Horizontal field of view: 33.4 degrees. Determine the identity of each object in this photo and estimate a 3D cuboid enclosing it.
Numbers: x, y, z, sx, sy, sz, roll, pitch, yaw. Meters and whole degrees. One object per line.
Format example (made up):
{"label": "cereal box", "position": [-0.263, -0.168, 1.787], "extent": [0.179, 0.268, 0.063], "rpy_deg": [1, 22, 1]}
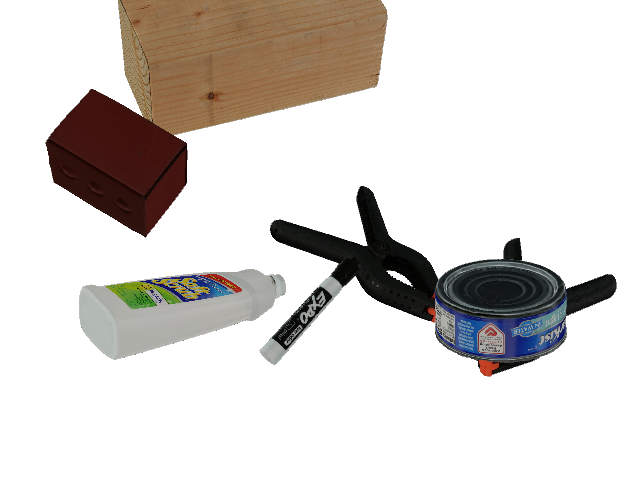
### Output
{"label": "foam brick", "position": [-0.132, -0.051, 0.699], "extent": [0.078, 0.051, 0.053], "rpy_deg": [30, -27, 9]}
{"label": "wood block", "position": [-0.058, -0.168, 0.909], "extent": [0.205, 0.090, 0.091], "rpy_deg": [-15, -35, -16]}
{"label": "tuna can", "position": [0.117, 0.044, 0.694], "extent": [0.086, 0.034, 0.086], "rpy_deg": [-4, 23, 1]}
{"label": "bleach bottle", "position": [-0.157, 0.075, 1.296], "extent": [0.250, 0.068, 0.103], "rpy_deg": [-12, 31, -35]}
{"label": "clamp", "position": [0.054, 0.020, 1.215], "extent": [0.164, 0.036, 0.210], "rpy_deg": [-17, 51, -37]}
{"label": "marker", "position": [-0.007, 0.060, 0.945], "extent": [0.020, 0.121, 0.020], "rpy_deg": [39, -16, 14]}
{"label": "clamp", "position": [0.197, 0.062, 1.051], "extent": [0.171, 0.039, 0.120], "rpy_deg": [-36, 44, -30]}
